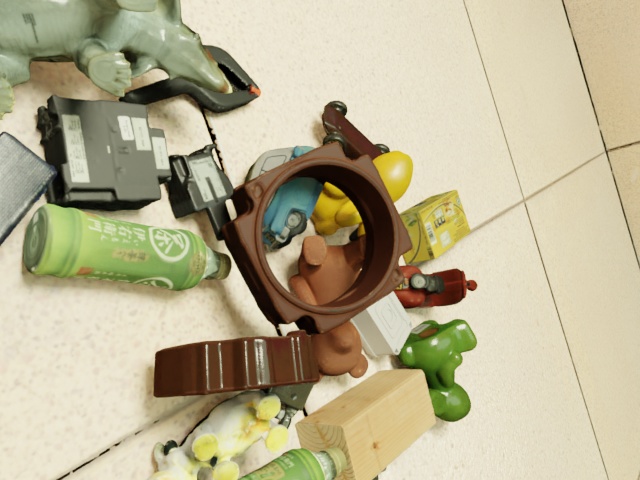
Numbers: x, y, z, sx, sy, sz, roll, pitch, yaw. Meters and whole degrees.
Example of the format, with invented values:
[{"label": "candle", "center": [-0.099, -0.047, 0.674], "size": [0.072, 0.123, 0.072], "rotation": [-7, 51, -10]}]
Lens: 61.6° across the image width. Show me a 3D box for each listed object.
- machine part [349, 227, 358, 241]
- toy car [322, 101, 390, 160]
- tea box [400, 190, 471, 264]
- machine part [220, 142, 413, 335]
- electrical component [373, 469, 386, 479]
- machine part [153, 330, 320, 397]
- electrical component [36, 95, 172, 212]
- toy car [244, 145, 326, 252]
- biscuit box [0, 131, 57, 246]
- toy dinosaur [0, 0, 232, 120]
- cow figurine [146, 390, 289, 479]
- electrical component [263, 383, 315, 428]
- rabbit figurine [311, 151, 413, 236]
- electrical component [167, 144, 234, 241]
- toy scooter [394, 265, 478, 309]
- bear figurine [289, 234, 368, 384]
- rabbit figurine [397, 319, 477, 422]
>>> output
[{"label": "machine part", "center": [0.087, -0.031, 0.909], "size": [0.039, 0.084, 0.139], "rotation": [32, 41, -1]}, {"label": "toy car", "center": [0.062, -0.157, 0.925], "size": [0.202, 0.053, 0.089], "rotation": [31, 53, -42]}, {"label": "tea box", "center": [0.219, -0.028, 1.045], "size": [0.169, 0.068, 0.098], "rotation": [-25, 98, -49]}, {"label": "machine part", "center": [-0.001, -0.002, 0.658], "size": [0.201, 0.087, 0.201], "rotation": [-29, 96, -23]}, {"label": "electrical component", "center": [0.069, 0.362, 0.807], "size": [0.094, 0.021, 0.063], "rotation": [13, 70, -45]}, {"label": "machine part", "center": [-0.092, 0.138, 0.592], "size": [0.179, 0.179, 0.056], "rotation": [8, 70, -46]}, {"label": "electrical component", "center": [-0.230, -0.090, 0.590], "size": [0.134, 0.058, 0.115], "rotation": [-4, 84, -47]}, {"label": "toy car", "center": [-0.056, -0.070, 0.751], "size": [0.103, 0.109, 0.161], "rotation": [30, 68, -11]}, {"label": "biscuit box", "center": [-0.318, -0.002, 0.469], "size": [0.062, 0.059, 0.203], "rotation": [45, 50, -31]}, {"label": "toy dinosaur", "center": [-0.279, -0.199, 0.509], "size": [0.405, 0.192, 0.131], "rotation": [-9, 117, -24]}, {"label": "cow figurine", "center": [-0.125, 0.228, 0.599], "size": [0.167, 0.098, 0.068], "rotation": [-26, 102, -28]}, {"label": "electrical component", "center": [-0.043, 0.191, 0.707], "size": [0.078, 0.045, 0.102], "rotation": [40, 69, -22]}, {"label": "rabbit figurine", "center": [0.059, -0.077, 0.812], "size": [0.121, 0.173, 0.162], "rotation": [40, 48, -37]}, {"label": "electrical component", "center": [-0.146, -0.056, 0.676], "size": [0.075, 0.048, 0.119], "rotation": [-33, 104, -46]}, {"label": "toy scooter", "center": [0.189, 0.082, 0.933], "size": [0.184, 0.135, 0.075], "rotation": [12, 72, -44]}, {"label": "bear figurine", "center": [0.022, 0.100, 0.761], "size": [0.120, 0.132, 0.196], "rotation": [1, 73, -17]}, {"label": "rabbit figurine", "center": [0.207, 0.238, 0.917], "size": [0.159, 0.121, 0.170], "rotation": [-25, 95, -41]}]
